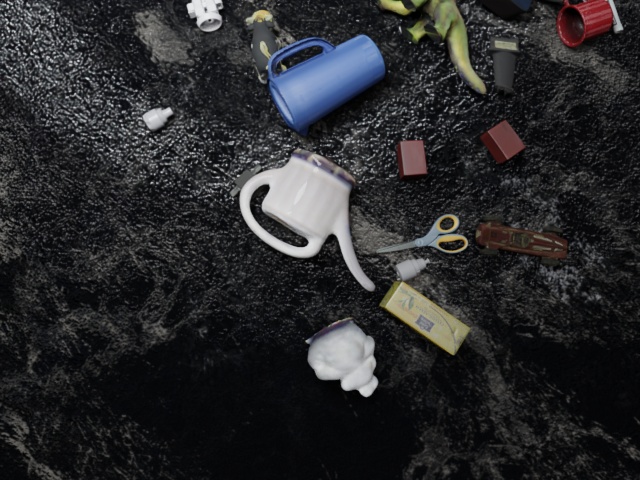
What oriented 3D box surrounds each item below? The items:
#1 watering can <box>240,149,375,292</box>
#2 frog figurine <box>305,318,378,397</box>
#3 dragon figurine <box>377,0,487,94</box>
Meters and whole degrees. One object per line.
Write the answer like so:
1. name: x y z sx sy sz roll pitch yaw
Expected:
1. watering can: 0.003 -0.055 1.093 0.348 0.103 0.225 29 84 3
2. frog figurine: 0.054 0.249 1.052 0.138 0.120 0.161 -23 72 -22
3. dragon figurine: 0.292 -0.543 1.168 0.409 0.121 0.245 46 77 -5
